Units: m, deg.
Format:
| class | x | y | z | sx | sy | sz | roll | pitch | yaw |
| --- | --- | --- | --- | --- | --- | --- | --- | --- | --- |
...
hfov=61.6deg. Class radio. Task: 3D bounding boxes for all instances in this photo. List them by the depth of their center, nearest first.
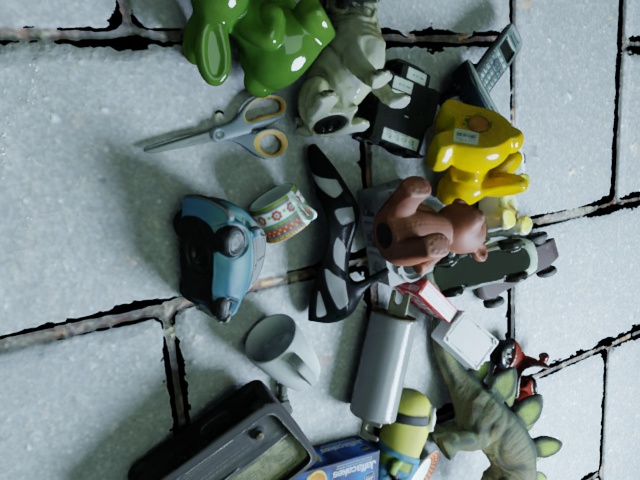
| class | x | y | z | sx | sy | sz | roll | pitch | yaw |
| --- | --- | --- | --- | --- | --- | --- | --- | --- | --- |
| radio | -0.132 | 0.305 | 0.724 | 0.229 | 0.073 | 0.131 | -34 | 114 | -14 |

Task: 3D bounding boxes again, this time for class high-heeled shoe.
| class | x | y | z | sx | sy | sz | roll | pitch | yaw |
| --- | --- | --- | --- | --- | --- | --- | --- | --- | --- |
| high-heeled shoe | -0.002 | -0.002 | 0.785 | 0.145 | 0.086 | 0.248 | -28 | 96 | 7 |

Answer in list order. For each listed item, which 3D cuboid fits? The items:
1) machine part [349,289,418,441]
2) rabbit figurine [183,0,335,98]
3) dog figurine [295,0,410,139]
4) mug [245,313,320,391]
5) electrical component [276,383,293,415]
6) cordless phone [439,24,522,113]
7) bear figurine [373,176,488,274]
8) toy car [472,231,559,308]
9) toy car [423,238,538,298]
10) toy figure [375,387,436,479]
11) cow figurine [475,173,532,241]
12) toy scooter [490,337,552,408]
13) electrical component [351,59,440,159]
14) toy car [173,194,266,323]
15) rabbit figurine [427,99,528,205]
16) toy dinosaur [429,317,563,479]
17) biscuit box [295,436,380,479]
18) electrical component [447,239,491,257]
| class | x | y | z | sx | sy | sz | roll | pitch | yaw |
| --- | --- | --- | --- | --- | --- | --- | --- | --- | --- |
| machine part | 0.101 | 0.199 | 0.860 | 0.079 | 0.079 | 0.243 | 10 | 94 | -32 |
| rabbit figurine | -0.097 | -0.263 | 0.642 | 0.159 | 0.121 | 0.170 | -46 | 135 | 8 |
| dog figurine | 0.020 | -0.253 | 0.741 | 0.172 | 0.121 | 0.190 | -21 | 71 | 11 |
| mug | -0.037 | 0.170 | 0.760 | 0.081 | 0.110 | 0.107 | -50 | 132 | -18 |
| electrical component | -0.071 | 0.260 | 0.799 | 0.063 | 0.021 | 0.094 | -7 | 101 | -30 |
| cordless phone | 0.295 | -0.256 | 0.897 | 0.184 | 0.089 | 0.146 | -51 | 119 | -18 |
| bear figurine | 0.180 | -0.019 | 0.766 | 0.196 | 0.132 | 0.120 | -5 | 73 | -26 |
| toy car | 0.365 | 0.052 | 1.006 | 0.202 | 0.053 | 0.089 | -26 | 100 | -21 |
| toy car | 0.274 | 0.047 | 0.923 | 0.202 | 0.056 | 0.073 | -12 | 97 | -3 |
| toy figure | 0.133 | 0.338 | 0.901 | 0.089 | 0.082 | 0.180 | 29 | 86 | -35 |
| cow figurine | 0.309 | -0.086 | 0.937 | 0.068 | 0.098 | 0.167 | 9 | 75 | -27 |
| toy scooter | 0.393 | 0.277 | 1.047 | 0.135 | 0.075 | 0.183 | -4 | 97 | -25 |
| electrical component | 0.117 | -0.200 | 0.812 | 0.115 | 0.058 | 0.134 | 14 | 91 | -34 |
| toy car | -0.117 | 0.018 | 0.686 | 0.103 | 0.109 | 0.161 | -19 | 118 | -45 |
| rabbit figurine | 0.242 | -0.120 | 0.851 | 0.162 | 0.122 | 0.173 | 6 | 141 | 0 |
| toy dinosaur | 0.295 | 0.322 | 0.955 | 0.198 | 0.105 | 0.471 | -35 | 97 | -6 |
| biscuit box | -0.004 | 0.361 | 0.834 | 0.202 | 0.059 | 0.062 | -2 | 100 | -31 |
| electrical component | 0.233 | -0.003 | 0.897 | 0.078 | 0.102 | 0.045 | -34 | 109 | 3 |
